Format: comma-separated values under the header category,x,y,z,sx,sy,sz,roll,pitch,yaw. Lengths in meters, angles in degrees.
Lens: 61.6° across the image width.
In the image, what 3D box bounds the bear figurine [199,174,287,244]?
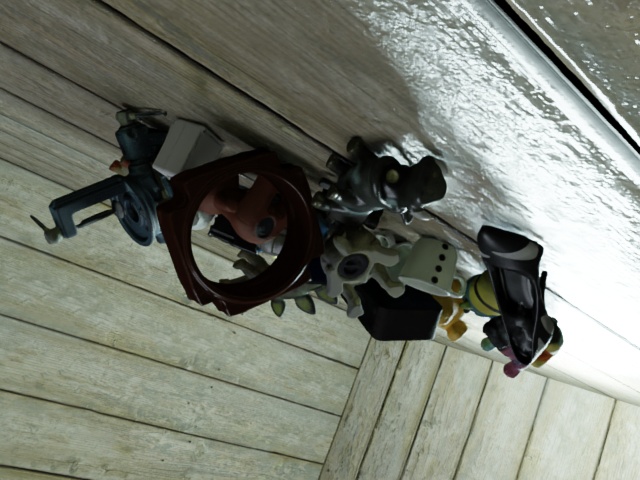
category,x,y,z,sx,sy,sz,roll,pitch,yaw
bear figurine,-0.134,-0.079,0.893,0.196,0.132,0.120,37,-179,38

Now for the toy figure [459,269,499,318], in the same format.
category,x,y,z,sx,sy,sz,roll,pitch,yaw
toy figure,0.291,0.092,0.925,0.089,0.082,0.180,20,173,-5

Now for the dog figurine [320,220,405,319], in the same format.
category,x,y,z,sx,sy,sz,roll,pitch,yaw
dog figurine,0.041,0.004,0.868,0.191,0.121,0.172,-114,7,-47

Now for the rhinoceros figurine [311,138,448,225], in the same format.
category,x,y,z,sx,sy,sz,roll,pitch,yaw
rhinoceros figurine,0.065,-0.056,0.605,0.112,0.073,0.190,27,170,-20

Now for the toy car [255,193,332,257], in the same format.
category,x,y,z,sx,sy,sz,roll,pitch,yaw
toy car,-0.063,-0.011,0.966,0.162,0.109,0.103,18,-150,5

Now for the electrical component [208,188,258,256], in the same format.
category,x,y,z,sx,sy,sz,roll,pitch,yaw
electrical component,-0.140,-0.035,1.061,0.134,0.115,0.058,21,175,-5

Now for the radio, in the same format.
category,x,y,z,sx,sy,sz,roll,pitch,yaw
radio,0.119,0.101,1.032,0.131,0.073,0.230,1,-156,-24

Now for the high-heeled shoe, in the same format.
category,x,y,z,sx,sy,sz,roll,pitch,yaw
high-heeled shoe,0.255,0.079,0.726,0.086,0.145,0.248,10,167,47

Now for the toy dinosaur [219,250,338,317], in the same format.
category,x,y,z,sx,sy,sz,roll,pitch,yaw
toy dinosaur,-0.044,0.080,1.293,0.472,0.105,0.198,-13,120,25

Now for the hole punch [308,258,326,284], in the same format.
category,x,y,z,sx,sy,sz,roll,pitch,yaw
hole punch,-0.019,0.024,1.141,0.142,0.116,0.092,-1,132,-3

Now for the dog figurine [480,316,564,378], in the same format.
category,x,y,z,sx,sy,sz,roll,pitch,yaw
dog figurine,0.396,0.165,1.032,0.219,0.192,0.109,79,165,-52

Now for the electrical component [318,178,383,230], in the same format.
category,x,y,z,sx,sy,sz,roll,pitch,yaw
electrical component,0.043,-0.054,0.775,0.102,0.045,0.078,19,142,0

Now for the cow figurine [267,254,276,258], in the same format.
category,x,y,z,sx,sy,sz,roll,pitch,yaw
cow figurine,-0.062,0.022,1.368,0.167,0.068,0.098,17,165,11

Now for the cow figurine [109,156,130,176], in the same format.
category,x,y,z,sx,sy,sz,roll,pitch,yaw
cow figurine,-0.298,-0.129,0.984,0.127,0.085,0.195,34,163,-30

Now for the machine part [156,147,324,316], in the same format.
category,x,y,z,sx,sy,sz,roll,pitch,yaw
machine part,-0.105,-0.013,0.739,0.201,0.201,0.087,-22,-159,-23

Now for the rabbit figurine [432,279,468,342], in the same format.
category,x,y,z,sx,sy,sz,roll,pitch,yaw
rabbit figurine,0.242,0.120,1.085,0.162,0.122,0.173,42,-163,17

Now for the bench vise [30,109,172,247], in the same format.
category,x,y,z,sx,sy,sz,roll,pitch,yaw
bench vise,-0.303,-0.074,0.809,0.129,0.240,0.223,23,131,38
